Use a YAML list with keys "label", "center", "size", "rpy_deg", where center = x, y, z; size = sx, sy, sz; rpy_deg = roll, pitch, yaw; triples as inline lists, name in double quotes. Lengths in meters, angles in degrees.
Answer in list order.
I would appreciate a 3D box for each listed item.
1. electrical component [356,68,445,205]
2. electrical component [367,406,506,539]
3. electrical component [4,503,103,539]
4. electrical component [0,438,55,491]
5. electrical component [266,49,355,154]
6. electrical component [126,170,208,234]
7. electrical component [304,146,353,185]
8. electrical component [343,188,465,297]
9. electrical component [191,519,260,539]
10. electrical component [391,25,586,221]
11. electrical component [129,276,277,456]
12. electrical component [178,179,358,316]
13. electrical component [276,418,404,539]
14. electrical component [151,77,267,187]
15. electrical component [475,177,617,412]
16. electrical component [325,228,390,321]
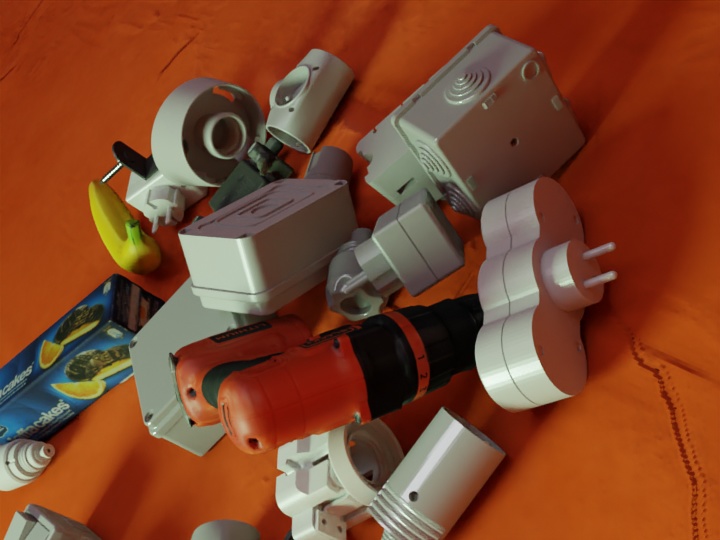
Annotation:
- label: "electrical component"
  center: [0.051, -0.085, 0.735]
  size: [0.089, 0.056, 0.050]
  rpy_deg: [-40, 37, 20]
- label: "electrical component"
  center: [0.039, 0.120, 0.588]
  size: [0.081, 0.043, 0.043]
  rpy_deg: [-54, 35, 2]
- label: "electrical component"
  center: [-0.245, 0.233, 0.813]
  size: [0.062, 0.061, 0.096]
  rpy_deg: [12, 71, 53]
- label: "electrical component"
  center: [-0.297, 0.168, 0.947]
  size: [0.078, 0.040, 0.040]
  rpy_deg: [-24, 45, 36]
- label: "electrical component"
  center: [-0.052, -0.145, 0.918]
  size: [0.079, 0.044, 0.077]
  rpy_deg: [18, 75, 55]
- label: "electrical component"
  center: [-0.181, -0.067, 1.002]
  size: [0.066, 0.047, 0.076]
  rpy_deg: [-29, 42, 32]
- label: "electrical component"
  center: [-0.026, -0.067, 0.827]
  size: [0.040, 0.040, 0.046]
  rpy_deg: [-24, 38, 36]
- label: "electrical component"
  center: [0.022, -0.008, 0.680]
  size: [0.077, 0.047, 0.065]
  rpy_deg: [-33, 8, 11]
- label: "electrical component"
  center: [-0.098, 0.208, 0.676]
  size: [0.079, 0.043, 0.077]
  rpy_deg: [-32, 40, 29]
- label: "electrical component"
  center: [0.082, -0.085, 0.661]
  size: [0.100, 0.099, 0.048]
  rpy_deg: [-44, 39, -4]
- label: "electrical component"
  center: [-0.114, 0.062, 0.806]
  size: [0.108, 0.056, 0.108]
  rpy_deg: [-46, 35, 13]
- label: "electrical component"
  center: [-0.061, -0.018, 0.758]
  size: [0.078, 0.057, 0.113]
  rpy_deg: [6, 28, 41]
- label: "electrical component"
  center: [-0.010, 0.119, 0.635]
  size: [0.057, 0.058, 0.078]
  rpy_deg: [-34, 38, 32]
- label: "electrical component"
  center: [-0.133, -0.120, 0.951]
  size: [0.064, 0.099, 0.099]
  rpy_deg: [15, 73, 47]
- label: "electrical component"
  center: [0.109, 0.006, 0.592]
  size: [0.074, 0.052, 0.138]
  rpy_deg: [-24, 45, 37]
- label: "electrical component"
  center: [0.000, 0.000, 0.735]
  size: [0.043, 0.043, 0.062]
  rpy_deg: [-26, 42, 35]
